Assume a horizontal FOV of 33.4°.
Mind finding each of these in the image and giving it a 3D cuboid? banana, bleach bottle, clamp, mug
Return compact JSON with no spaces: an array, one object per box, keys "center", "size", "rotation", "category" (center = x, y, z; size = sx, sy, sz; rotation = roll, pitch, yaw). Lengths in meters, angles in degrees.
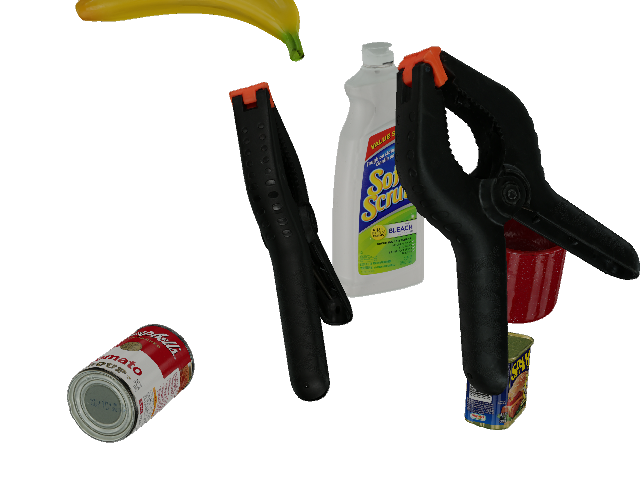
[{"center":[-0.097,-0.191,0.854],"size":[0.198,0.069,0.037],"rotation":[12,-41,16],"category":"banana"},{"center":[0.054,-0.073,1.082],"size":[0.102,0.251,0.068],"rotation":[-10,23,-16],"category":"bleach bottle"},{"center":[0.082,-0.011,0.533],"size":[0.120,0.171,0.039],"rotation":[-46,14,-27],"category":"clamp"},{"center":[0.169,0.011,0.936],"size":[0.093,0.081,0.117],"rotation":[1,35,0],"category":"mug"},{"center":[-0.019,-0.007,0.755],"size":[0.036,0.210,0.164],"rotation":[-14,5,10],"category":"clamp"}]

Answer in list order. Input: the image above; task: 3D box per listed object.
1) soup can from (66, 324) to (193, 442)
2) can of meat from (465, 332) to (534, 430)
[{"center":[-0.161,0.121,0.912],"size":[0.069,0.068,0.102],"rotation":[0,16,22],"category":"soup can"},{"center":[0.199,0.156,1.196],"size":[0.058,0.084,0.101],"rotation":[8,13,26],"category":"can of meat"}]
